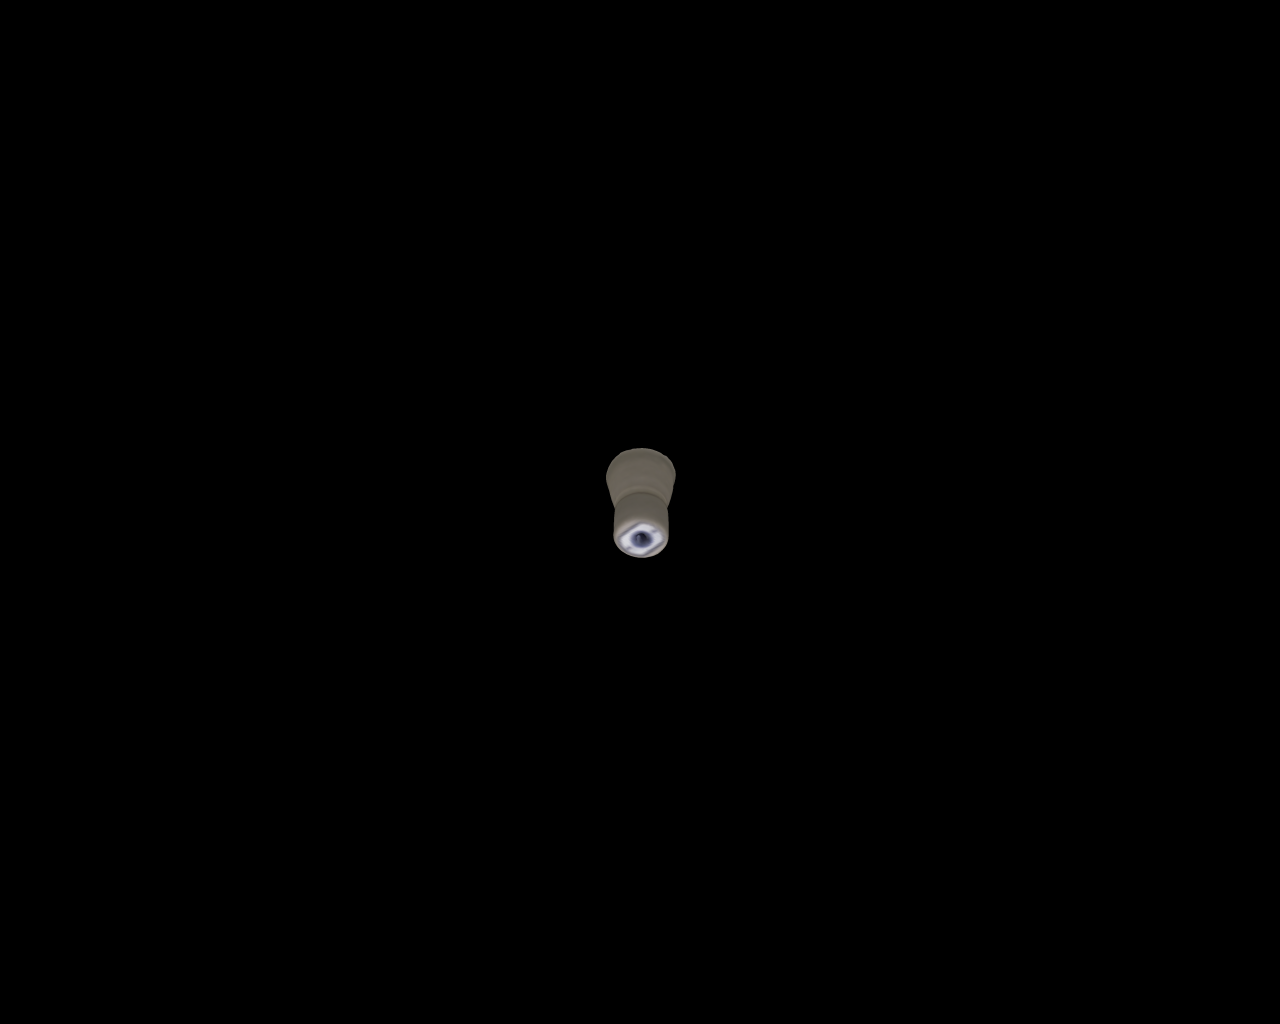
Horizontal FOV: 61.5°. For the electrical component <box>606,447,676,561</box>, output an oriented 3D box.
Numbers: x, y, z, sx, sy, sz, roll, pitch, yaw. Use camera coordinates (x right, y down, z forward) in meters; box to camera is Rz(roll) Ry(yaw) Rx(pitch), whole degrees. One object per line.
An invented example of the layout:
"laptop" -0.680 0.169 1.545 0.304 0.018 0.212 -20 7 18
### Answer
"electrical component" 0.001 -0.003 0.650 0.044 0.044 0.065 0 41 0
